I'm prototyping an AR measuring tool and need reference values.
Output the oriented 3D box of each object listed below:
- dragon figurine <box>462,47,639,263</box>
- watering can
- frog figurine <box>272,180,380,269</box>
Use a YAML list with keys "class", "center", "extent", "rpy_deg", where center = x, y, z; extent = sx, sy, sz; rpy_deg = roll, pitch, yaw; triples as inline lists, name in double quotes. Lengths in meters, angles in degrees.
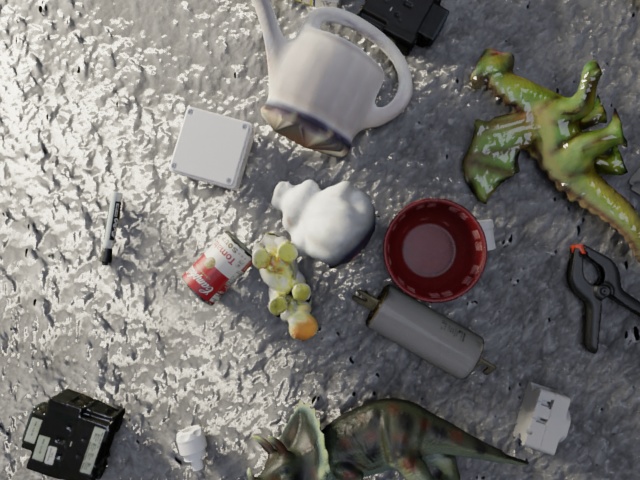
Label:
- class: "dragon figurine"
  center: [0.353, -0.130, 0.822]
  extent: [0.242, 0.122, 0.412]
  rpy_deg: [-16, 84, 17]
- class: "watering can"
  center: [-0.023, -0.269, 0.805]
  extent: [0.346, 0.104, 0.225]
  rpy_deg: [26, 87, -11]
- class: "frog figurine"
  center: [0.002, -0.040, 0.794]
  extent: [0.159, 0.124, 0.136]
  rpy_deg: [40, 108, -9]
